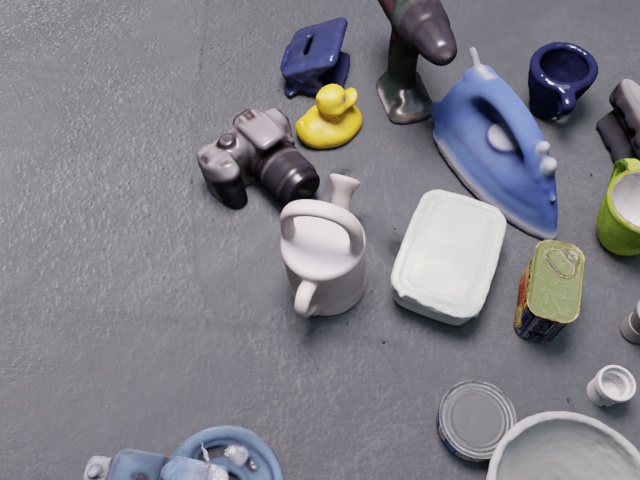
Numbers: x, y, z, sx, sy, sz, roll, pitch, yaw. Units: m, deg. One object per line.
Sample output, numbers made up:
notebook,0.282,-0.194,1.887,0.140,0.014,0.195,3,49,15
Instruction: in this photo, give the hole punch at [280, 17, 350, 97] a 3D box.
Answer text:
hole punch,-0.009,-0.286,0.889,0.101,0.091,0.109,9,63,8

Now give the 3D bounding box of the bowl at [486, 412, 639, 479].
bowl,0.248,0.266,0.586,0.167,0.075,0.167,-1,62,3

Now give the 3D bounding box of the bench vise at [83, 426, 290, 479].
bench vise,-0.131,0.242,0.539,0.207,0.220,0.121,-10,61,-2

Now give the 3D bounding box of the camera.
camera,-0.077,-0.104,0.789,0.143,0.101,0.136,-37,66,-16

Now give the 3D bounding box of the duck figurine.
duck figurine,0.012,-0.188,0.838,0.104,0.086,0.077,-23,63,-9

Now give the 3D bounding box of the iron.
iron,0.252,-0.131,0.762,0.119,0.141,0.258,-25,63,-10

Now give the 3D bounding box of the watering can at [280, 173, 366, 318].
watering can,0.004,0.002,0.674,0.101,0.194,0.173,-5,61,1

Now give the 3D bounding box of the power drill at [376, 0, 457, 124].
power drill,0.128,-0.267,0.804,0.075,0.208,0.229,-15,62,-5

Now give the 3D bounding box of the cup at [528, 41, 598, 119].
cup,0.341,-0.210,0.826,0.091,0.095,0.118,1,62,4

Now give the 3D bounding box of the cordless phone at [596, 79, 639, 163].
cordless phone,0.453,-0.176,0.749,0.094,0.185,0.147,-13,62,-4
